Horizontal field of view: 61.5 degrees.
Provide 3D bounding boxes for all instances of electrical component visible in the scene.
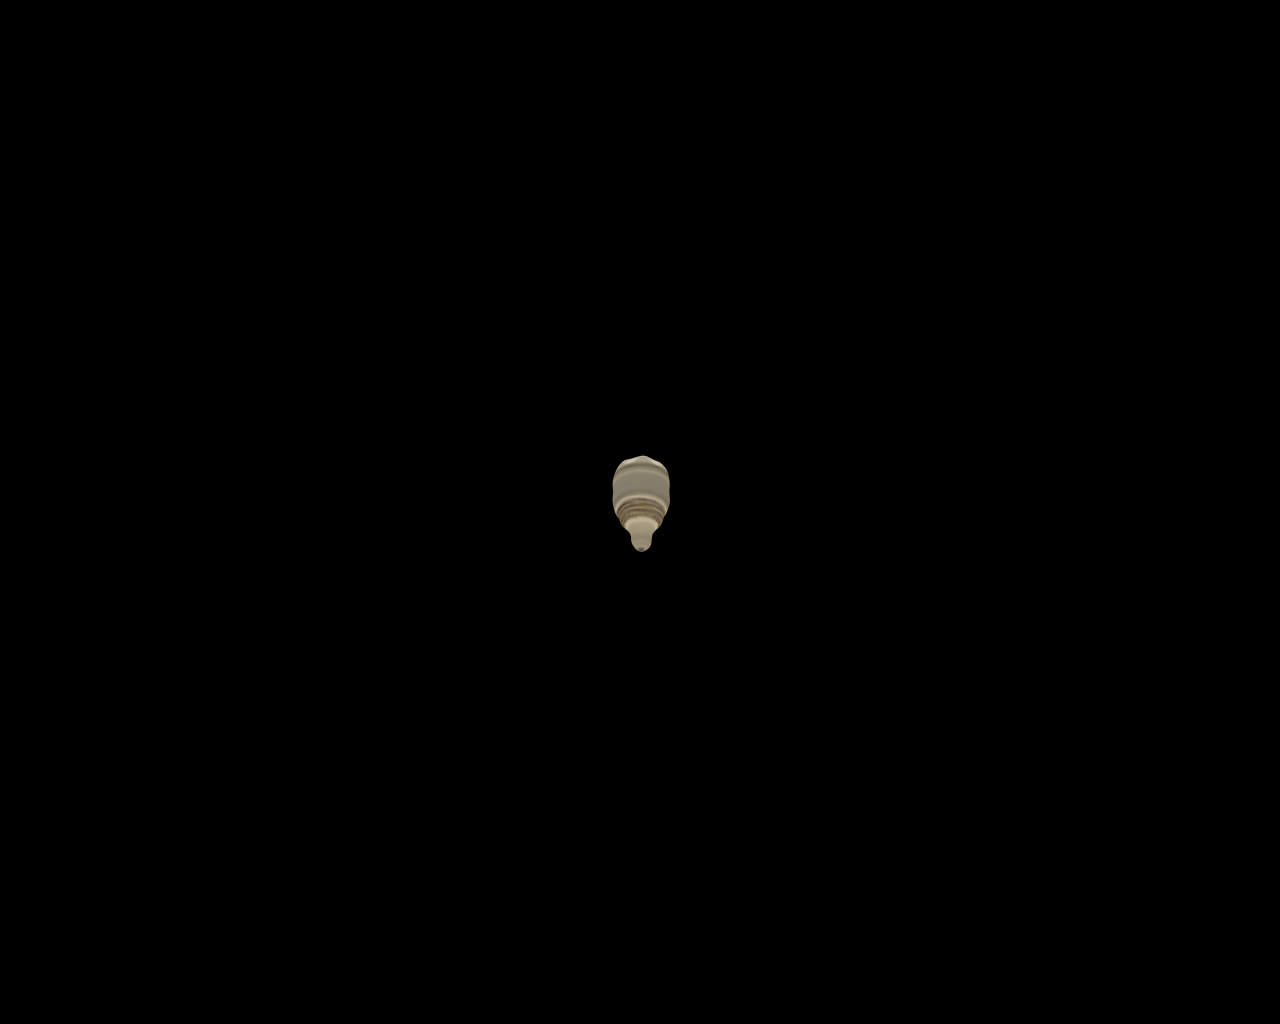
[{"bbox_3d":[0.001,-0.003,0.650,0.035,0.061,0.035,0,-34,0],"label":"electrical component"}]
